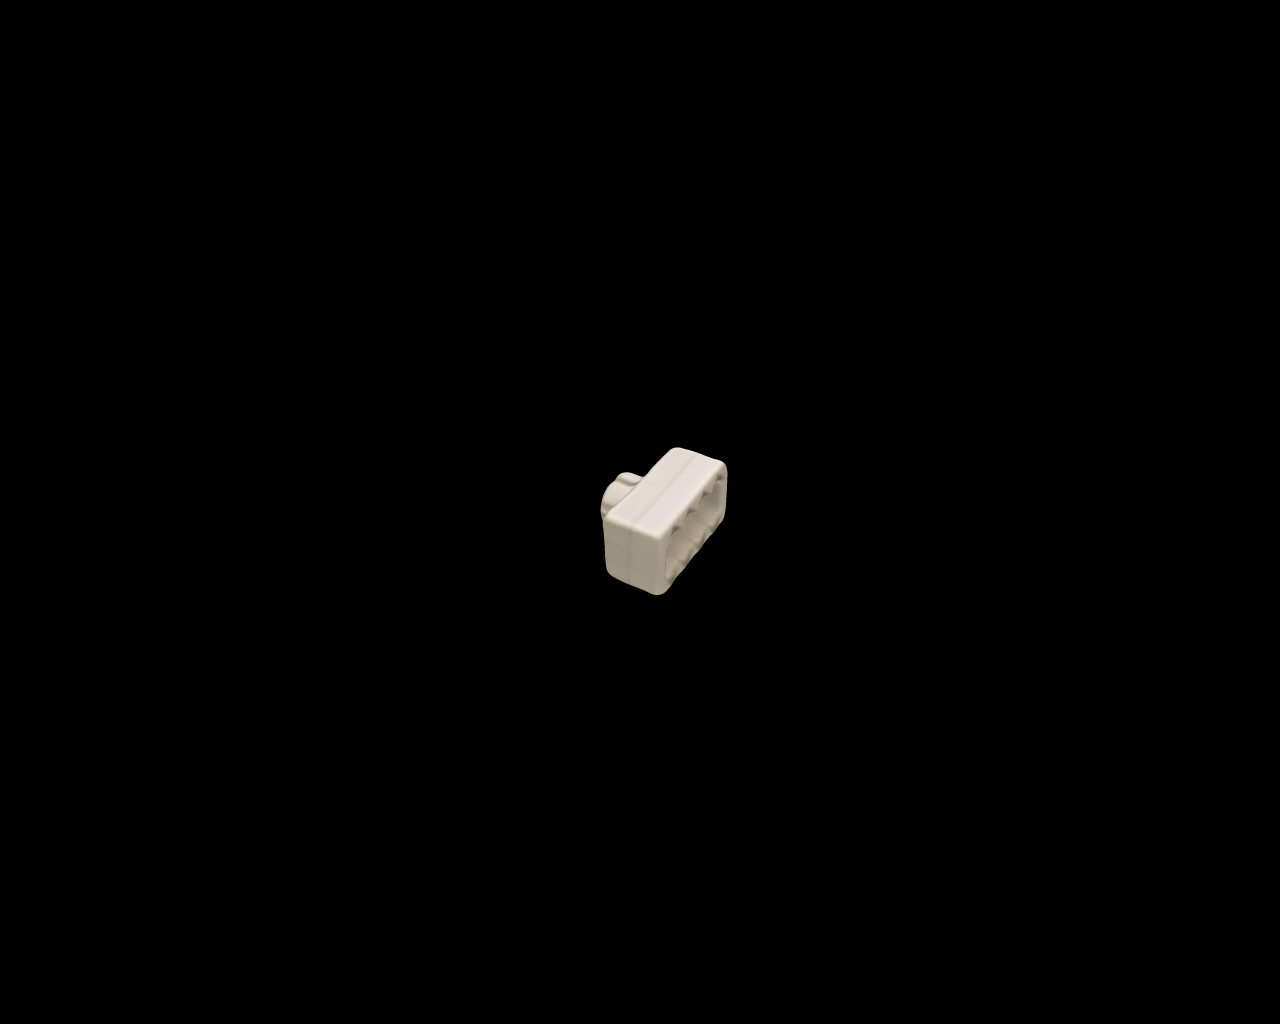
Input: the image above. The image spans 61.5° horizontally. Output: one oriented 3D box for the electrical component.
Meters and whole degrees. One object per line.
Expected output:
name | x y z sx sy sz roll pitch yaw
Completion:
electrical component | 0.001 -0.003 0.650 0.076 0.047 0.083 22 45 23
